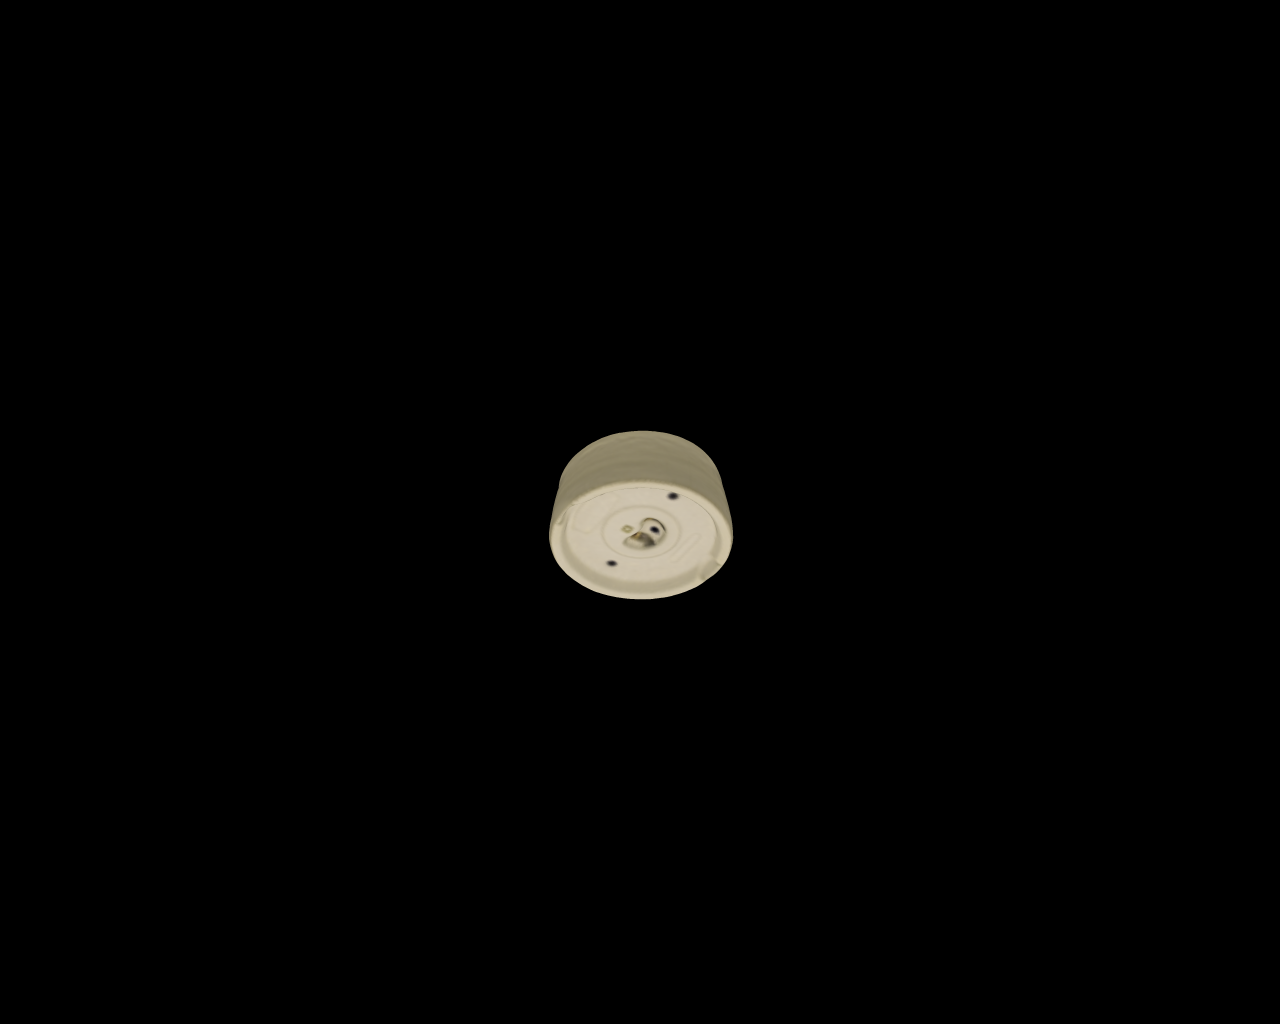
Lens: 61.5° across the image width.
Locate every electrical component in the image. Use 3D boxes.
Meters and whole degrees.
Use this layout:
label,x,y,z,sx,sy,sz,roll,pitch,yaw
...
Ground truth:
label,x,y,z,sx,sy,sz,roll,pitch,yaw
electrical component,0.001,-0.003,0.650,0.108,0.060,0.108,0,-43,0
